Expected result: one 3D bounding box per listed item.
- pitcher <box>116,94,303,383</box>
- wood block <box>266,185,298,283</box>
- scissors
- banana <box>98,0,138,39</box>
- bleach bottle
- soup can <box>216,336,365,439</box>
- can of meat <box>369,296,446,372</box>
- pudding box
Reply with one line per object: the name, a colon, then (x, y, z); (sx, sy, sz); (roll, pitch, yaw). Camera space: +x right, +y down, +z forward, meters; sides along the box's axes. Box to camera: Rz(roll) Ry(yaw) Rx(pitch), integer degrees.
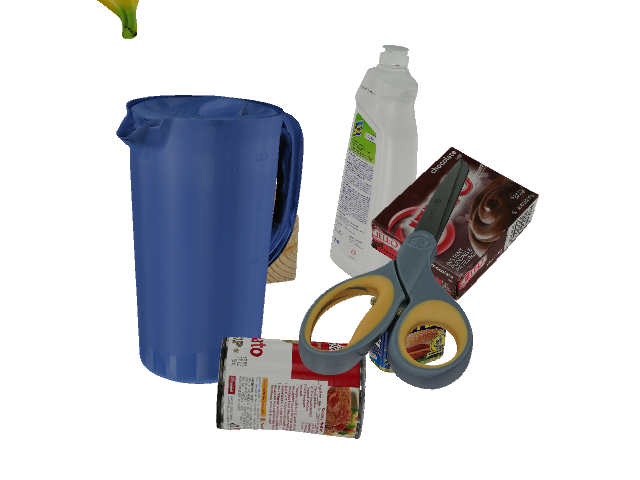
pitcher: (-0.095, -0.006, 0.941); (0.149, 0.243, 0.145); (3, 16, 1)
wood block: (-0.102, -0.033, 1.323); (0.090, 0.090, 0.206); (-7, 30, -18)
scissors: (0.067, 0.016, 0.585); (0.096, 0.016, 0.201); (25, 45, 28)
banana: (-0.211, -0.202, 0.795); (0.198, 0.069, 0.037); (16, -37, 18)
bleach bottle: (0.068, -0.083, 1.158); (0.067, 0.251, 0.103); (-5, 24, -31)
soup can: (-0.021, 0.105, 0.765); (0.102, 0.068, 0.068); (4, 0, -2)
can of meat: (0.111, 0.111, 1.340); (0.101, 0.084, 0.058); (-12, 30, -27)
pudding box: (0.109, -0.016, 0.874); (0.090, 0.039, 0.113); (33, 57, 25)
